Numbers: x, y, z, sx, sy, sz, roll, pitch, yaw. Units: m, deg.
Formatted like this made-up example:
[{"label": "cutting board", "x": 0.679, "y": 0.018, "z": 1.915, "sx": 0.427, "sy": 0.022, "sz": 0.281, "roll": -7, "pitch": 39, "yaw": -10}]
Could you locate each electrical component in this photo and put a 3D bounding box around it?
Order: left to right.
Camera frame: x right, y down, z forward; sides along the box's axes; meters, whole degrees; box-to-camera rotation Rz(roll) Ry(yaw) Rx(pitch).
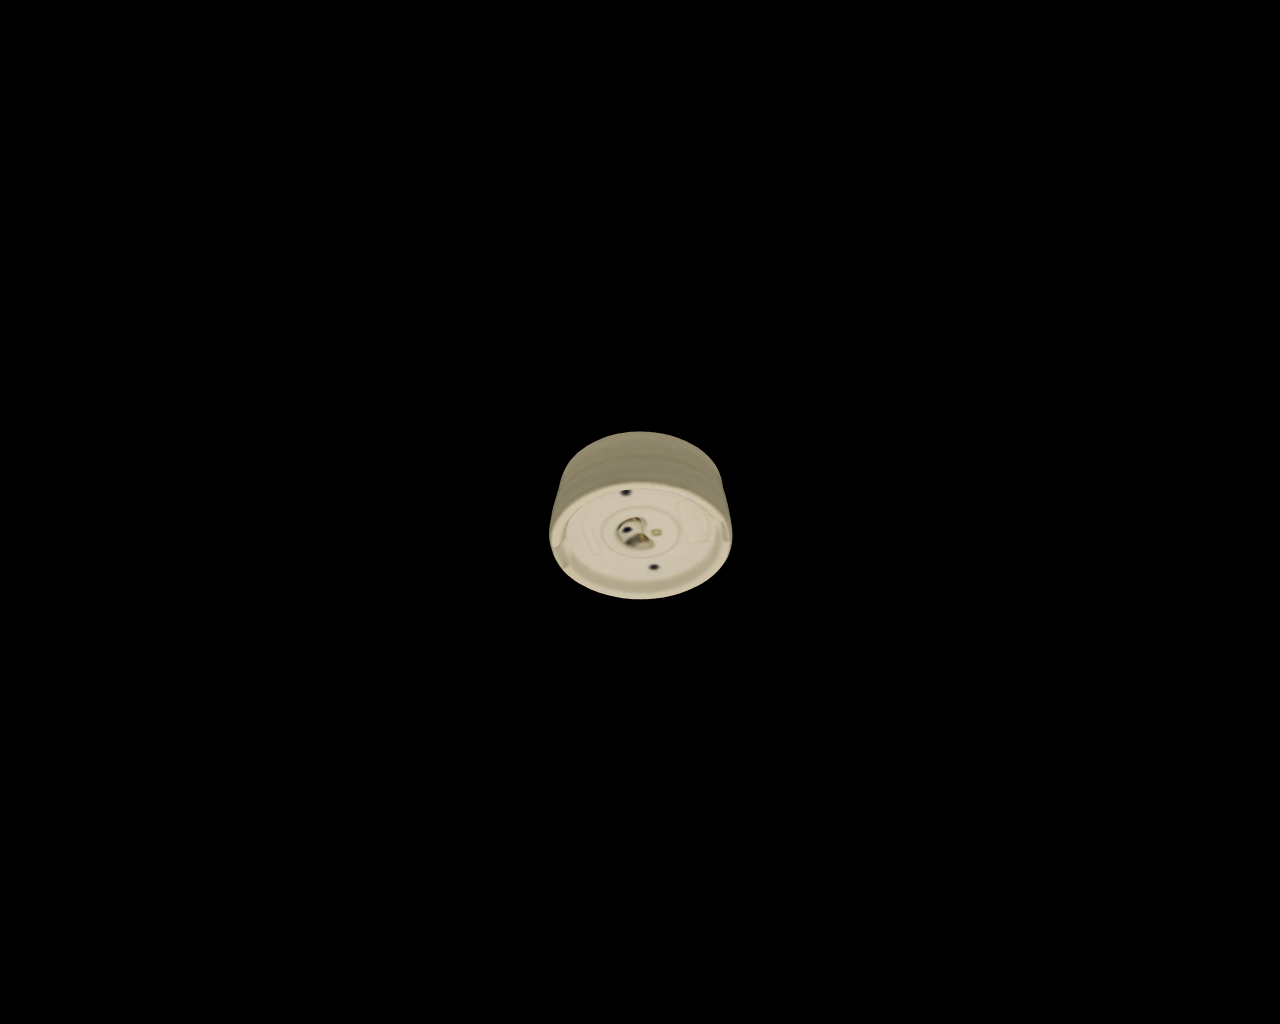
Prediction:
[{"label": "electrical component", "x": 0.001, "y": -0.003, "z": 0.650, "sx": 0.108, "sy": 0.060, "sz": 0.108, "roll": 0, "pitch": -42, "yaw": 0}]
